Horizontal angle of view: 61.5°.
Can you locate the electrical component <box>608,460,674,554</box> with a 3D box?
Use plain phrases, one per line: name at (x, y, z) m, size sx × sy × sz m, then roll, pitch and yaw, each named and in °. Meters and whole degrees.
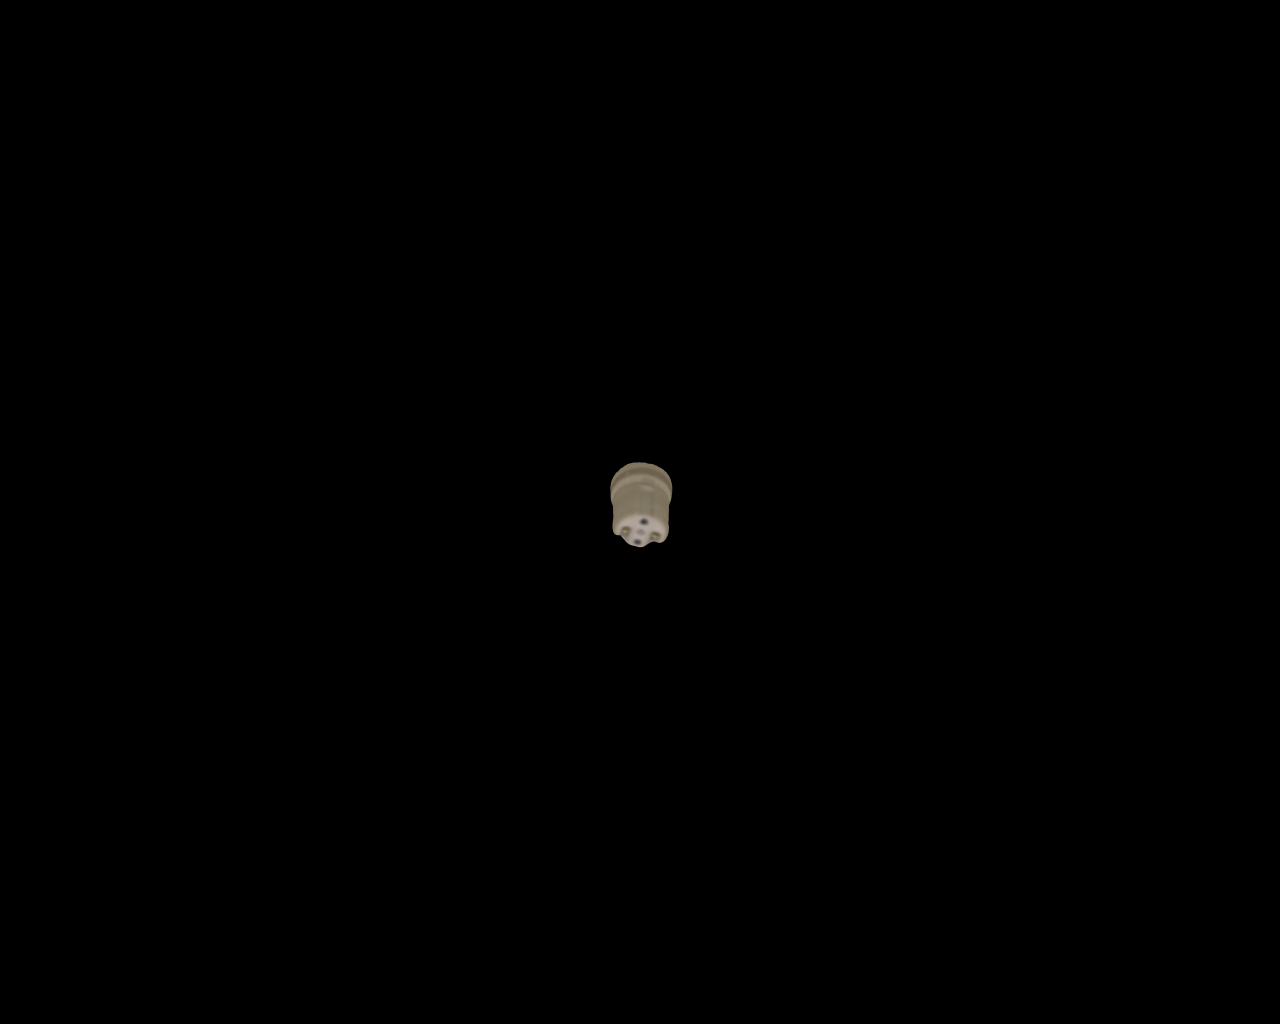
electrical component at (0.001, -0.003, 0.650) m, size 0.040 × 0.040 × 0.046 m, roll 0°, pitch 41°, yaw 0°
